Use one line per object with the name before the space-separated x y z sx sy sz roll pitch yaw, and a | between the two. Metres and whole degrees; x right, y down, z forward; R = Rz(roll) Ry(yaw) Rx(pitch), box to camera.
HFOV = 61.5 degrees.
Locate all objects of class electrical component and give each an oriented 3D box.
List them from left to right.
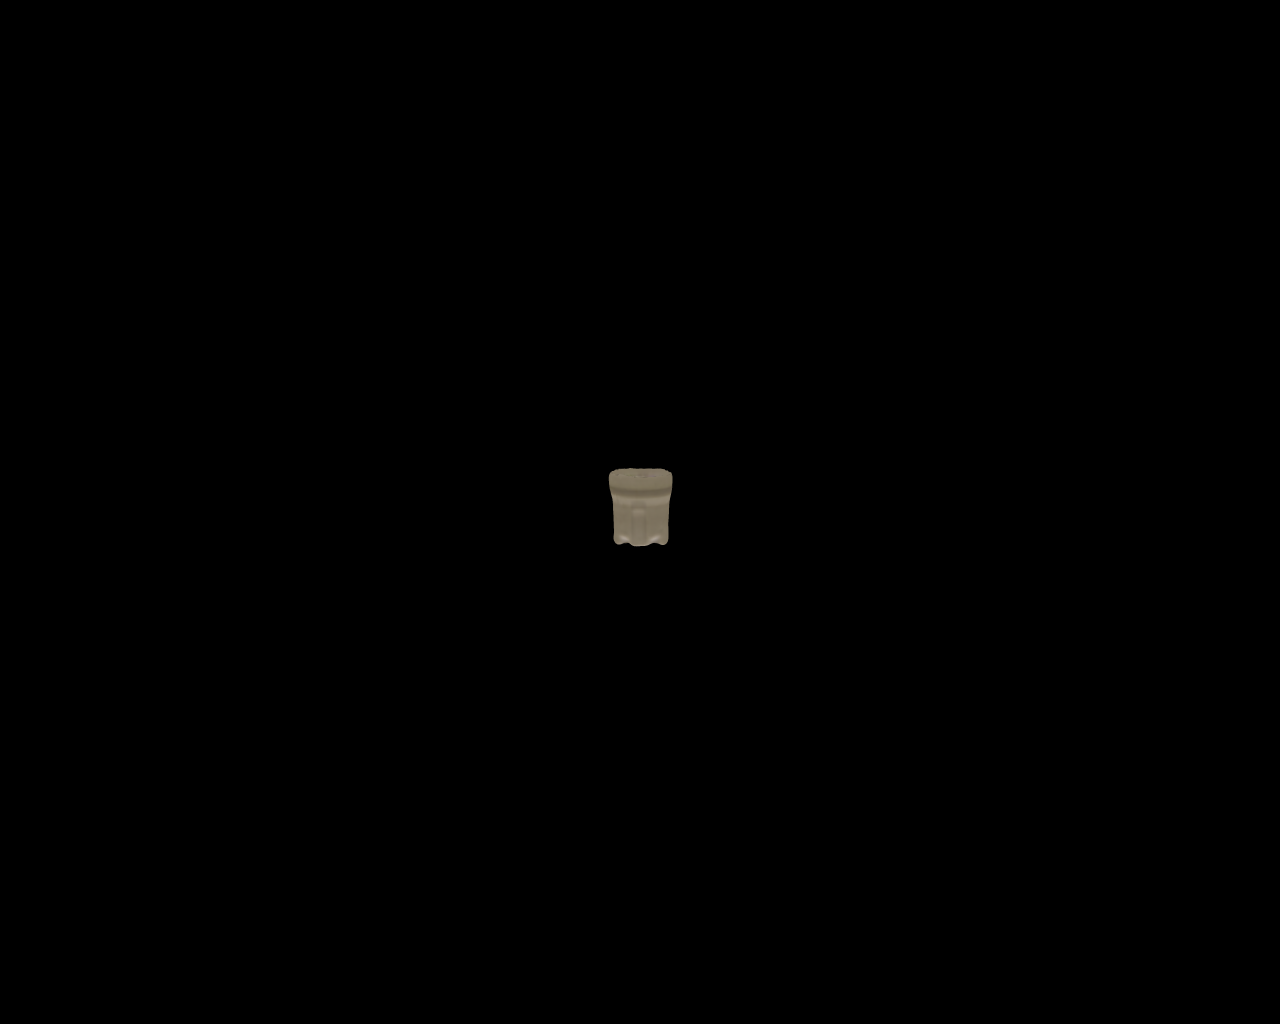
electrical component | 0.001 -0.003 0.650 0.040 0.046 0.040 0 12 0
